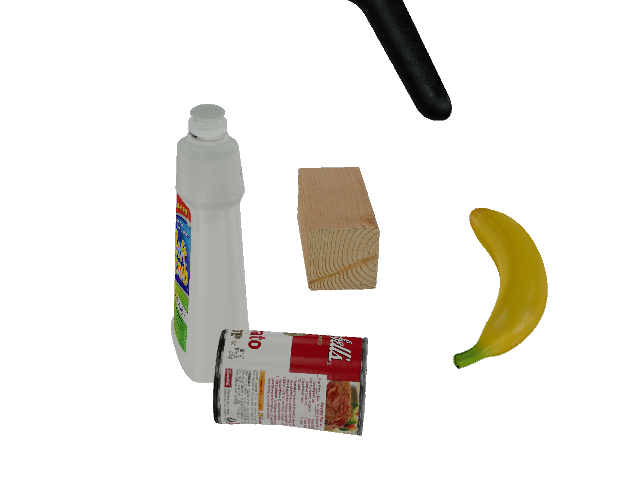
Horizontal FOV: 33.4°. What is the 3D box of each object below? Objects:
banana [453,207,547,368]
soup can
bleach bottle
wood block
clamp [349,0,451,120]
[{"bbox_3d":[0.150,0.029,0.869,0.070,0.037,0.197,3,36,11],"label":"banana"},{"bbox_3d":[-0.020,0.098,0.742,0.102,0.068,0.068,4,0,2],"label":"soup can"},{"bbox_3d":[-0.096,-0.002,0.921,0.068,0.251,0.103,-7,34,-14],"label":"bleach bottle"},{"bbox_3d":[0.021,-0.020,1.449,0.090,0.090,0.206,-1,26,-5],"label":"wood block"},{"bbox_3d":[0.035,-0.187,0.745,0.209,0.164,0.036,25,-26,-14],"label":"clamp"}]
